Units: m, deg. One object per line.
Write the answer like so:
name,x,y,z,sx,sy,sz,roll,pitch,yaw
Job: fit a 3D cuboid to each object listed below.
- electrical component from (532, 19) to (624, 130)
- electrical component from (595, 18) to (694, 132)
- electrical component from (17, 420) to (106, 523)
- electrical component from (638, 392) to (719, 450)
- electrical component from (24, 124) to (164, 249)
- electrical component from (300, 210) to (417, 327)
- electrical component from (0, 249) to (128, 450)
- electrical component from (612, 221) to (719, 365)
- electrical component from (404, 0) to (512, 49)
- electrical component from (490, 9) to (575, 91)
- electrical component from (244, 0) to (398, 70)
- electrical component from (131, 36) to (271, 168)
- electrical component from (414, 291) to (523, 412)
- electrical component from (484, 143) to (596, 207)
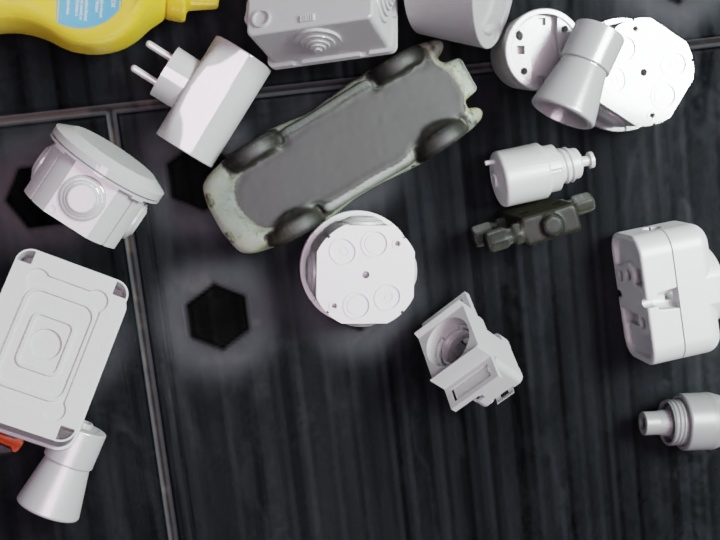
electrical component,0.146,-0.131,0.707,0.044,0.044,0.065,25,87,-11
electrical component,0.190,-0.138,0.758,0.080,0.051,0.080,-1,98,-9
electrical component,-0.202,0.134,0.737,0.044,0.044,0.065,23,88,-11
electrical component,0.241,0.113,0.804,0.062,0.043,0.043,-1,98,-7
electrical component,-0.172,-0.055,0.697,0.080,0.080,0.051,34,96,-12
electrical component,0.000,0.000,0.746,0.080,0.051,0.080,-1,98,-9
electrical component,-0.205,0.053,0.699,0.078,0.057,0.113,21,71,-11
electrical component,0.226,0.015,0.783,0.059,0.054,0.095,-12,99,-7
electrical component,0.061,-0.202,0.702,0.060,0.108,0.108,11,97,20
electrical component,0.121,-0.151,0.746,0.055,0.047,0.055,-1,98,-9
electrical component,-0.024,-0.183,0.689,0.100,0.048,0.099,-4,74,17
electrical component,-0.113,-0.121,0.715,0.079,0.043,0.077,32,92,-11
electrical component,0.078,0.061,0.756,0.042,0.081,0.064,-39,131,22
electrical component,0.128,-0.070,0.762,0.078,0.040,0.040,-12,99,-8
